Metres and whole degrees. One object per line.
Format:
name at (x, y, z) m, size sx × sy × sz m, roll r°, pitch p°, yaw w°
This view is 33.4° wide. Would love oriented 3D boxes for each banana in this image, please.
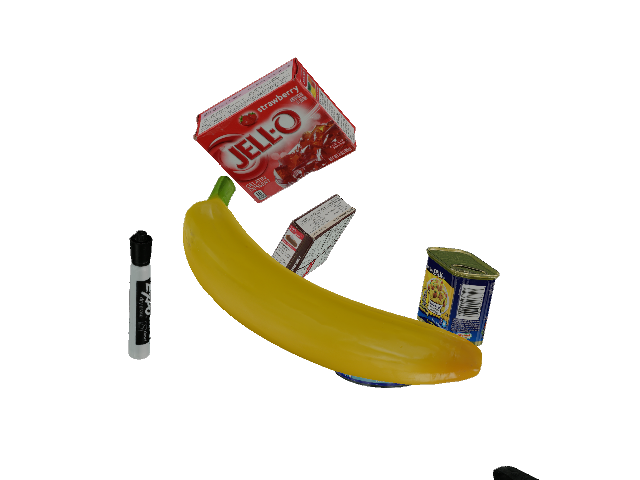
banana at (-0.011, 0.025, 0.553) m, size 0.198 × 0.037 × 0.069 m, roll 36°, pitch 63°, yaw 30°

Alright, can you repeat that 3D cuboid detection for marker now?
marker at (-0.155, 0.047, 0.914) m, size 0.020 × 0.121 × 0.020 m, roll 5°, pitch 27°, yaw -3°

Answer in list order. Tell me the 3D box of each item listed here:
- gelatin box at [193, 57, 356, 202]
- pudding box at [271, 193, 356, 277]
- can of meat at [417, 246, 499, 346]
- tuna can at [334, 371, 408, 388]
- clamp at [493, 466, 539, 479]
gelatin box at (-0.031, -0.074, 0.738) m, size 0.089 × 0.030 × 0.073 m, roll -27°, pitch -53°, yaw 23°
pudding box at (-0.013, 0.001, 1.285) m, size 0.039 × 0.090 × 0.113 m, roll 37°, pitch 33°, yaw 11°
can of meat at (0.151, 0.062, 1.191) m, size 0.057 × 0.084 × 0.102 m, roll 5°, pitch 14°, yaw -18°
tuna can at (0.053, 0.099, 0.935) m, size 0.086 × 0.034 × 0.086 m, roll 2°, pitch 14°, yaw -1°
clamp at (0.218, 0.245, 0.828) m, size 0.210 × 0.036 × 0.164 m, roll 0°, pitch 33°, yaw 26°
